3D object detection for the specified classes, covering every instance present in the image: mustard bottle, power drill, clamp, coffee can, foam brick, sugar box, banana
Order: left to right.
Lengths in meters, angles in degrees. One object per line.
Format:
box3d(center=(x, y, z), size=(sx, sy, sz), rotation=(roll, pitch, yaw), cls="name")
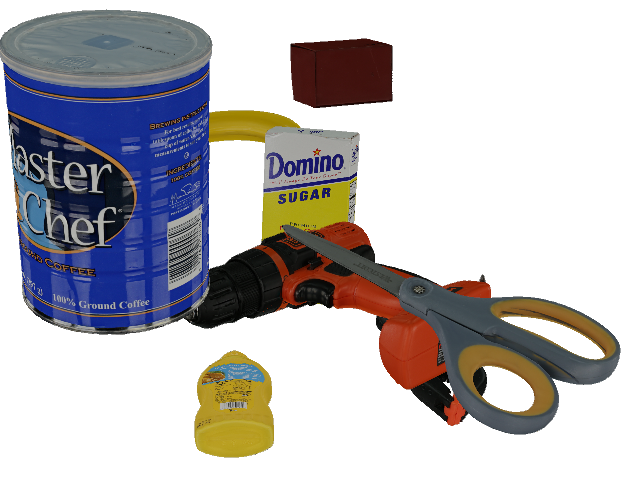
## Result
box3d(center=(-0.108, -0.037, 0.554), size=(0.103, 0.140, 0.103), rotation=(3, 28, -2), cls="coffee can")
box3d(center=(-0.110, 0.197, 1.360), size=(0.096, 0.058, 0.191), rotation=(-4, 26, -3), cls="mustard bottle")
box3d(center=(-0.099, -0.131, 1.296), size=(0.198, 0.037, 0.069), rotation=(7, 40, 15), cls="banana")
box3d(center=(-0.012, -0.025, 1.098), size=(0.093, 0.176, 0.048), rotation=(5, 16, 13), cls="sugar box")
box3d(center=(0.015, 0.044, 0.783), size=(0.188, 0.057, 0.184), rotation=(23, 32, 40), cls="power drill")
box3d(center=(0.019, -0.148, 0.944), size=(0.078, 0.051, 0.053), rotation=(-8, 19, -23), cls="foam brick")
box3d(center=(0.132, 0.120, 1.079), size=(0.120, 0.039, 0.171), rotation=(-8, 35, -9), cls="clamp")

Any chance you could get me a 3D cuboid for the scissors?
box3d(center=(0.051, 0.043, 0.556), size=(0.202, 0.016, 0.096), rotation=(15, 42, 20), cls="scissors")
